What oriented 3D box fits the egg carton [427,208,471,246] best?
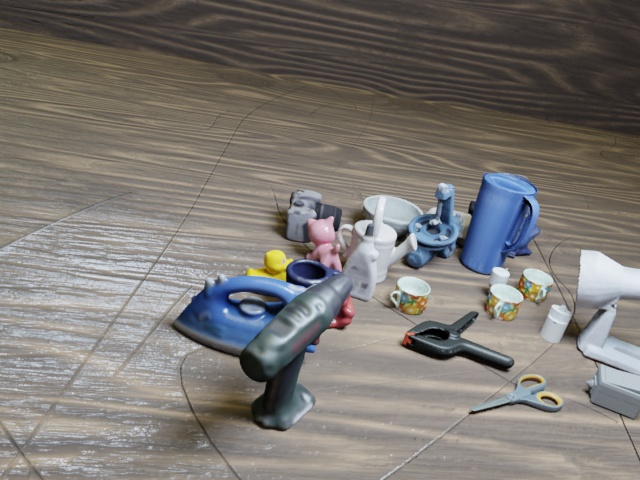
[{"bbox_3d":[0.362,-0.037,1.585,0.150,0.069,0.107,14,27,4],"label":"egg carton"}]

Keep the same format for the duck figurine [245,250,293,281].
[{"bbox_3d":[-0.102,0.061,1.189,0.105,0.086,0.077,1,29,-20],"label":"duck figurine"}]

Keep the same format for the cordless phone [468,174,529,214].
[{"bbox_3d":[0.521,-0.117,1.676,0.147,0.185,0.094,17,28,10],"label":"cordless phone"}]

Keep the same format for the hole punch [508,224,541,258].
[{"bbox_3d":[0.539,-0.014,1.590,0.101,0.091,0.108,-4,31,-28],"label":"hole punch"}]

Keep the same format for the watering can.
[{"bbox_3d":[0.130,-0.006,1.293,0.173,0.194,0.100,6,28,-11],"label":"watering can"}]

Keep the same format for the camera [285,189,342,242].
[{"bbox_3d":[-0.014,-0.064,1.447,0.137,0.101,0.143,11,27,-3],"label":"camera"}]

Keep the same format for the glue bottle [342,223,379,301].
[{"bbox_3d":[0.091,0.043,1.208,0.078,0.173,0.037,19,28,13],"label":"glue bottle"}]

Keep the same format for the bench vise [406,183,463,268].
[{"bbox_3d":[0.294,-0.054,1.423,0.121,0.220,0.208,20,28,15],"label":"bench vise"}]

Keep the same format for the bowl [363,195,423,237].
[{"bbox_3d":[0.190,-0.054,1.542,0.167,0.075,0.167,10,27,-5],"label":"bowl"}]

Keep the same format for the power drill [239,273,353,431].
[{"bbox_3d":[-0.036,0.172,0.869,0.075,0.208,0.230,25,30,24],"label":"power drill"}]

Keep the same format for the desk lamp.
[{"bbox_3d":[0.608,0.141,1.188,0.202,0.213,0.118,21,28,17],"label":"desk lamp"}]

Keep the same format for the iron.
[{"bbox_3d":[-0.125,0.118,1.009,0.258,0.141,0.118,10,27,-4],"label":"iron"}]

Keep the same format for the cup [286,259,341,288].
[{"bbox_3d":[-0.017,0.098,1.144,0.118,0.095,0.091,0,30,-23],"label":"cup"}]

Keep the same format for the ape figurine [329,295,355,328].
[{"bbox_3d":[0.034,0.124,1.117,0.077,0.092,0.076,25,30,24],"label":"ape figurine"}]

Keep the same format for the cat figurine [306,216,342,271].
[{"bbox_3d":[0.012,0.005,1.308,0.067,0.118,0.127,-3,31,-26],"label":"cat figurine"}]
